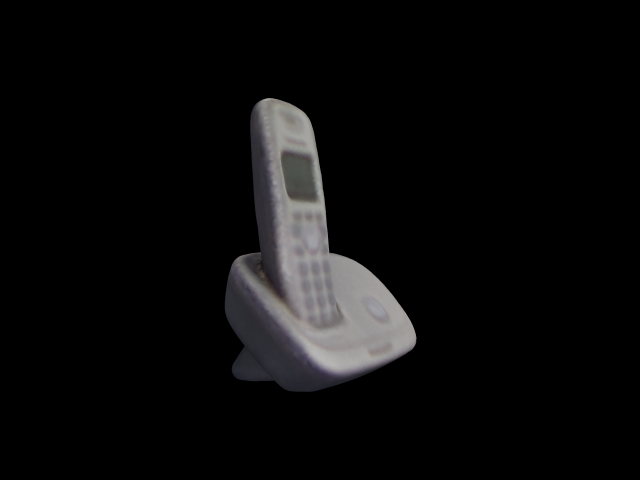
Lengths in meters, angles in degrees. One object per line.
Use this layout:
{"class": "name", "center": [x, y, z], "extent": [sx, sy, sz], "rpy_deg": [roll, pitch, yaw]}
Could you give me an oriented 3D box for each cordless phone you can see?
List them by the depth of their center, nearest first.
{"class": "cordless phone", "center": [0.004, 0.001, 0.400], "extent": [0.093, 0.185, 0.148], "rpy_deg": [0, 0, 32]}
